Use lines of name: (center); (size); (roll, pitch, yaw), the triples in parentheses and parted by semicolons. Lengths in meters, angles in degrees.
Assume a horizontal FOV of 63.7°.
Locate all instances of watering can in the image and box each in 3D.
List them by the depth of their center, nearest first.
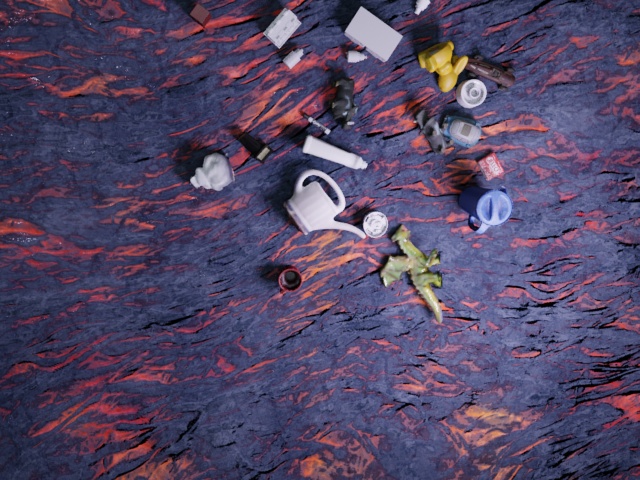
watering can: (0.006, -0.099, 1.968); (0.224, 0.105, 0.346); (-35, 99, 3)

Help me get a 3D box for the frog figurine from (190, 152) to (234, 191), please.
frog figurine: (-0.404, -0.248, 1.910); (0.160, 0.125, 0.134); (-18, 121, -13)

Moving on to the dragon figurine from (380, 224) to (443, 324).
dragon figurine: (0.363, 0.141, 2.055); (0.242, 0.123, 0.408); (-2, 98, 14)
